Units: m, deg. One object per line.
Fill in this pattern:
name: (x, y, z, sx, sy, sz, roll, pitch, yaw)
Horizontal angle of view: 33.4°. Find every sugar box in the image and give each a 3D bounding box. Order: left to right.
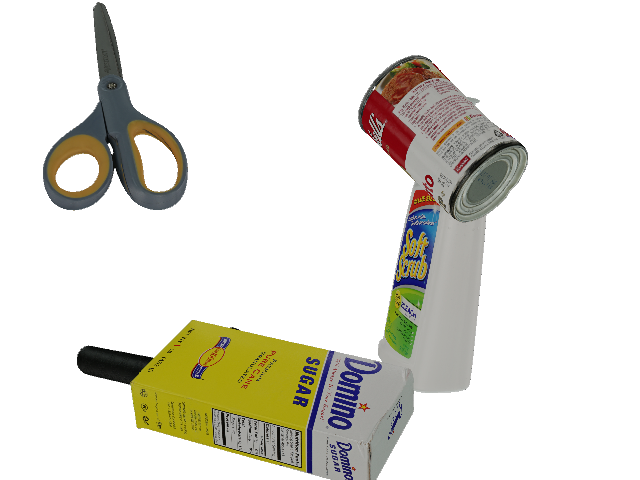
sugar box: (-0.032, 0.109, 0.738, 0.176, 0.048, 0.093, 8, 29, 21)

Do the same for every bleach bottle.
bleach bottle: (0.104, 0.000, 0.926, 0.068, 0.251, 0.103, 0, 17, -18)

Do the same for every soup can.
soup can: (0.083, -0.069, 0.726, 0.068, 0.069, 0.102, 0, 40, -50)

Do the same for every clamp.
clamp: (-0.096, 0.119, 0.931, 0.164, 0.036, 0.210, -9, 17, -36)

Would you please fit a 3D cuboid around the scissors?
scissors: (-0.151, -0.086, 0.692, 0.096, 0.202, 0.016, -21, -37, -19)
